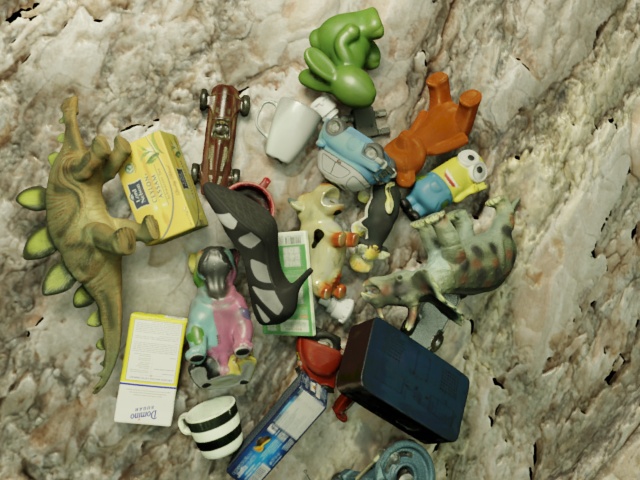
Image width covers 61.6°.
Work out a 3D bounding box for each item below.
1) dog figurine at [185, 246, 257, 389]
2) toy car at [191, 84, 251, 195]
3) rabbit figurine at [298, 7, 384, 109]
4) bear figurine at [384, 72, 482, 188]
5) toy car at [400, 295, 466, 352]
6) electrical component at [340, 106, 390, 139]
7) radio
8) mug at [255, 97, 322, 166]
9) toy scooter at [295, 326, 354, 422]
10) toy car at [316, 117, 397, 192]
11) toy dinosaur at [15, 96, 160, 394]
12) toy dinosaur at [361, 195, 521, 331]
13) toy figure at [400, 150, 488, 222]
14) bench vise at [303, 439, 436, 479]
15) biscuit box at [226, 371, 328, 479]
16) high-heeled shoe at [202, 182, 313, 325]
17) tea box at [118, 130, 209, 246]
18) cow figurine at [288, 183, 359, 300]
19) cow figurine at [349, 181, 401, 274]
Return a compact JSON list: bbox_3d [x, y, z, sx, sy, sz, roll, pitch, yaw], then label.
[{"bbox_3d":[-0.171,0.117,0.905,0.108,0.191,0.219,-6,53,-9],"label":"dog figurine"},{"bbox_3d":[-0.177,-0.177,0.948,0.089,0.053,0.202,9,83,-14],"label":"toy car"},{"bbox_3d":[0.045,-0.311,0.948,0.159,0.121,0.170,-3,67,-12],"label":"rabbit figurine"},{"bbox_3d":[0.188,-0.197,0.988,0.196,0.131,0.120,-32,53,-16],"label":"bear figurine"},{"bbox_3d":[0.215,0.125,1.001,0.073,0.056,0.201,32,79,-1],"label":"toy car"},{"bbox_3d":[0.085,-0.218,1.018,0.094,0.021,0.063,-10,88,-13],"label":"electrical component"},{"bbox_3d":[0.144,0.243,0.912,0.229,0.073,0.131,34,53,-17],"label":"radio"},{"bbox_3d":[-0.065,-0.194,0.957,0.109,0.081,0.107,23,90,-14],"label":"mug"},{"bbox_3d":[0.028,0.239,0.945,0.184,0.075,0.135,26,80,-13],"label":"toy scooter"},{"bbox_3d":[0.052,-0.138,0.949,0.162,0.109,0.103,41,97,29],"label":"toy car"},{"bbox_3d":[-0.360,0.000,0.844,0.199,0.105,0.471,-17,84,19],"label":"toy dinosaur"},{"bbox_3d":[0.268,0.033,0.948,0.405,0.131,0.192,-14,87,-30],"label":"toy dinosaur"},{"bbox_3d":[0.230,-0.104,1.010,0.180,0.089,0.082,-35,111,-3],"label":"toy figure"},{"bbox_3d":[0.116,0.407,0.875,0.224,0.241,0.128,-13,85,-28],"label":"bench vise"},{"bbox_3d":[-0.071,0.318,0.894,0.059,0.063,0.202,39,99,-5],"label":"biscuit box"},{"bbox_3d":[-0.123,0.029,0.871,0.248,0.086,0.145,44,116,-6],"label":"high-heeled shoe"},{"bbox_3d":[-0.266,-0.085,0.898,0.098,0.068,0.169,-22,90,10],"label":"tea box"},{"bbox_3d":[-0.002,-0.003,0.945,0.127,0.085,0.194,16,100,31],"label":"cow figurine"},{"bbox_3d":[0.103,-0.021,0.968,0.068,0.098,0.167,14,83,-16],"label":"cow figurine"}]
